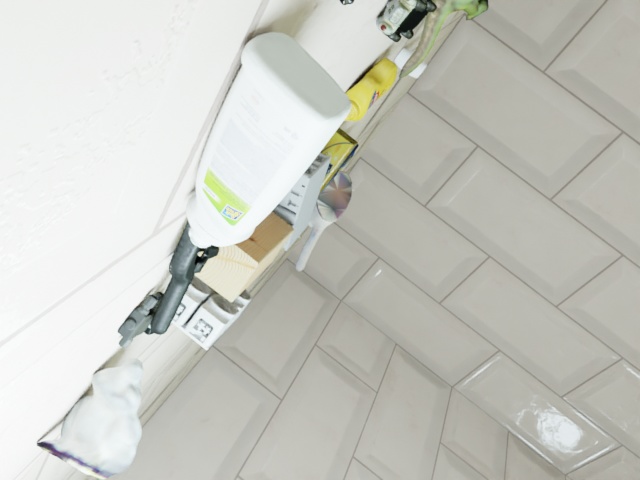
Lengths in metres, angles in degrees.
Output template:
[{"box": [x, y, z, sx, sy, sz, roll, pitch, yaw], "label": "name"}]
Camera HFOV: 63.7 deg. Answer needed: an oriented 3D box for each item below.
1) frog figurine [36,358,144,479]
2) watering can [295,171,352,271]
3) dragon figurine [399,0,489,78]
[{"box": [-0.309, 0.257, 0.762, 0.137, 0.121, 0.163, -6, -134, 44], "label": "frog figurine"}, {"box": [0.005, -0.077, 1.533, 0.223, 0.104, 0.351, 161, -56, -72], "label": "watering can"}, {"box": [0.274, -0.529, 1.031, 0.409, 0.123, 0.241, -55, 162, 4], "label": "dragon figurine"}]
